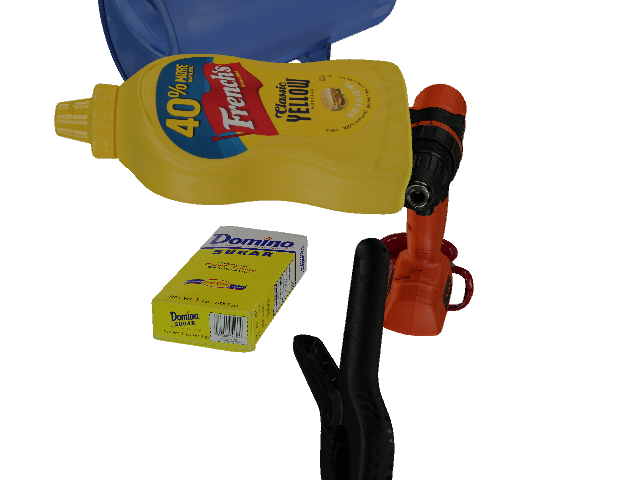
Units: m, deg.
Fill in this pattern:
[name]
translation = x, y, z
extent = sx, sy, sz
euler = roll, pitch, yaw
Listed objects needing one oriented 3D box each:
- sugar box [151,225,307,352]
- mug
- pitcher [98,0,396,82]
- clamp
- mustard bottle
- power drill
[sugar box]
translation = -0.079, 0.039, 0.981
extent = 0.093, 0.048, 0.176
euler = 7, 26, 12
[mug]
translation = 0.120, 0.048, 1.234
extent = 0.117, 0.081, 0.093
euler = 12, 25, 19
[pitcher]
translation = -0.050, -0.194, 0.904
extent = 0.242, 0.149, 0.145
euler = -24, 44, -29
[clamp]
translation = 0.024, 0.114, 0.760
extent = 0.036, 0.210, 0.165
euler = 5, -40, -18
[mustard bottle]
translation = -0.049, -0.062, 0.590
extent = 0.191, 0.096, 0.058
euler = 2, -38, -5
[power drill]
translation = 0.086, -0.017, 0.882
extent = 0.057, 0.188, 0.184
euler = 9, 31, 10
